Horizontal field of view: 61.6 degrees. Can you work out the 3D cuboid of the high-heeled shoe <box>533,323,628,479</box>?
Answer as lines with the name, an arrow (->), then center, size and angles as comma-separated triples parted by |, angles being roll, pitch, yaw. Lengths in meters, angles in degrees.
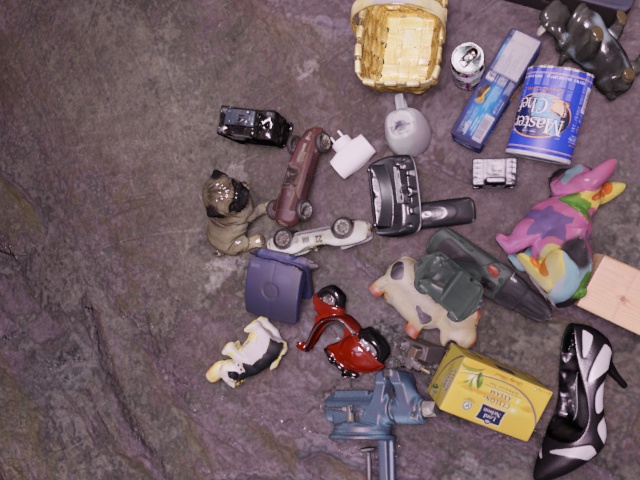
high-heeled shoe -> 0.390, 0.258, 0.861 | 0.145, 0.086, 0.249 | 43, 83, -7

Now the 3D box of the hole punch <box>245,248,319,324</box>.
hole punch -> -0.078, 0.084, 0.988 | 0.142, 0.092, 0.115 | 14, 134, 20

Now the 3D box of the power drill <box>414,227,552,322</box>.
power drill -> 0.253, 0.066, 0.857 | 0.232, 0.207, 0.086 | 42, 122, 24

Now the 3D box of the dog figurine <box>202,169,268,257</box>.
dog figurine -> -0.182, -0.039, 0.997 | 0.121, 0.190, 0.172 | 23, 97, 16

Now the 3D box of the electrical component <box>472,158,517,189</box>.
electrical component -> 0.289, -0.111, 0.894 | 0.075, 0.119, 0.047 | 0, 89, 19

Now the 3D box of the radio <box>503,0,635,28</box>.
radio -> 0.414, -0.452, 0.891 | 0.230, 0.073, 0.131 | 23, 94, 14

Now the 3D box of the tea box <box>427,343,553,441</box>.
tea box -> 0.277, 0.248, 0.880 | 0.169, 0.068, 0.098 | 21, 96, -12

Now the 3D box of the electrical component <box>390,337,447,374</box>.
electrical component -> 0.178, 0.200, 0.935 | 0.078, 0.102, 0.045 | 12, 90, 42

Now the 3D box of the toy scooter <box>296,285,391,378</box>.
toy scooter -> 0.031, 0.185, 0.987 | 0.135, 0.075, 0.184 | -45, 74, 11

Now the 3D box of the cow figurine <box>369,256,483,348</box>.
cow figurine -> 0.195, 0.110, 0.938 | 0.195, 0.085, 0.127 | 47, 108, 13

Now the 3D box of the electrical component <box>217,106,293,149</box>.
electrical component -> -0.125, -0.213, 1.014 | 0.115, 0.134, 0.058 | 7, 91, 15

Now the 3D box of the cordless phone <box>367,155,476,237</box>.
cordless phone -> 0.181, -0.083, 0.958 | 0.184, 0.088, 0.146 | -6, 86, 5

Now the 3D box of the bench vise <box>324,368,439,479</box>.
bench vise -> 0.107, 0.348, 0.926 | 0.224, 0.128, 0.240 | -8, 69, 24

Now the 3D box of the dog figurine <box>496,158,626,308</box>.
dog figurine -> 0.401, -0.022, 0.846 | 0.219, 0.108, 0.192 | -43, 40, 11

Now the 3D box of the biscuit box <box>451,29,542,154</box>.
biscuit box -> 0.301, -0.252, 0.924 | 0.059, 0.063, 0.202 | 32, 98, 14

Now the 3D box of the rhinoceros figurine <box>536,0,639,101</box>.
rhinoceros figurine -> 0.437, -0.313, 0.866 | 0.073, 0.112, 0.190 | -44, 91, -12

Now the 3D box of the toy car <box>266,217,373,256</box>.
toy car -> -0.002, -0.003, 1.002 | 0.202, 0.073, 0.056 | -11, 85, 16

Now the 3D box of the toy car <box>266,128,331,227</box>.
toy car -> -0.041, -0.121, 0.998 | 0.089, 0.053, 0.202 | 4, 74, 44

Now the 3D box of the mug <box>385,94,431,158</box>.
mug -> 0.151, -0.205, 0.944 | 0.081, 0.107, 0.109 | -4, 90, 15

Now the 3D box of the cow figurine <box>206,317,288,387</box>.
cow figurine -> -0.141, 0.233, 1.044 | 0.098, 0.068, 0.167 | 45, 102, 7
